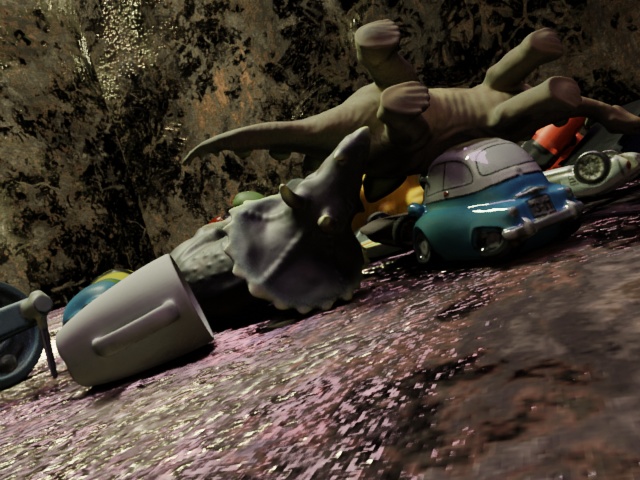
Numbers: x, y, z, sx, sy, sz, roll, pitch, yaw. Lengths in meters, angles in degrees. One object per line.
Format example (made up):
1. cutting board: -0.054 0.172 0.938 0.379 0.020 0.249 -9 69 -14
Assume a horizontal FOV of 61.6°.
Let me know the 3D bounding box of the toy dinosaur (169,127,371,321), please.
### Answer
1. toy dinosaur: -0.094 0.029 0.560 0.405 0.131 0.192 -22 -1 31

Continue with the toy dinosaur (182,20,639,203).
1. toy dinosaur: 0.079 -0.111 0.548 0.472 0.105 0.198 2 -25 2

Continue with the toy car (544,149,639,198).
1. toy car: 0.291 -0.068 0.667 0.073 0.056 0.202 -10 -2 -44

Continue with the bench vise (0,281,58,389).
1. bench vise: -0.361 0.106 0.533 0.241 0.128 0.223 -23 -1 29

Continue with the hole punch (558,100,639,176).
1. hole punch: 0.417 -0.118 0.742 0.116 0.092 0.142 -45 8 -3

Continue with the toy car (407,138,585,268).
1. toy car: 0.140 -0.036 0.470 0.109 0.103 0.162 -19 1 -15

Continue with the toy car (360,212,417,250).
1. toy car: 0.146 -0.021 0.632 0.202 0.053 0.089 -14 12 -20

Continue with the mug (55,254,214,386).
1. mug: -0.147 0.072 0.421 0.107 0.080 0.110 -29 10 -9

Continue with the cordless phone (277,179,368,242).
1. cordless phone: -0.002 -0.002 0.836 0.184 0.088 0.146 25 64 24

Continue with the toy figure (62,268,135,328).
1. toy figure: -0.210 0.073 0.550 0.082 0.089 0.180 -12 0 -7

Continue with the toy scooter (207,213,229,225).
1. toy scooter: -0.194 0.035 0.990 0.135 0.075 0.183 -31 -28 -19

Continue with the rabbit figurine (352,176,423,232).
1. rabbit figurine: 0.051 -0.054 0.714 0.162 0.121 0.173 -22 1 42

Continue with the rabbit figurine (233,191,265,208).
1. rabbit figurine: -0.122 -0.030 1.172 0.159 0.170 0.121 -19 4 -21
